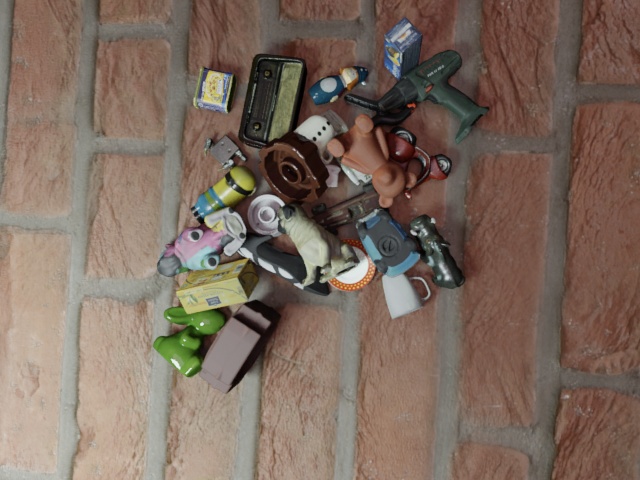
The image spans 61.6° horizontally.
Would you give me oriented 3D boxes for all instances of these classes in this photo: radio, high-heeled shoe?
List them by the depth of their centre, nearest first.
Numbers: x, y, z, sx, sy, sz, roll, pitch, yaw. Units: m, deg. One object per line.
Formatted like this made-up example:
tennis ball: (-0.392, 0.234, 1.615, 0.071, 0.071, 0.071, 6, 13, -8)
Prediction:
radio: (-0.115, -0.331, 1.314, 0.131, 0.073, 0.229, 12, 90, 5)
high-heeled shoe: (-0.098, 0.070, 1.322, 0.248, 0.145, 0.086, 47, 49, -18)

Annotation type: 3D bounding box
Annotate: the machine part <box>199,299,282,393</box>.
machine part: (-0.184, 0.240, 1.249, 0.087, 0.201, 0.201, 31, 92, 6)

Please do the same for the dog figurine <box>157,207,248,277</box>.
dog figurine: (-0.291, 0.015, 1.284, 0.191, 0.219, 0.108, -43, 105, -35)

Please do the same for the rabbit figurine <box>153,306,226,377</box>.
rabbit figurine: (-0.312, 0.230, 1.321, 0.159, 0.121, 0.170, 38, 74, 11)

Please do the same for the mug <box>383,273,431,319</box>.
mug: (0.202, 0.120, 1.282, 0.110, 0.080, 0.107, -26, 79, 8)

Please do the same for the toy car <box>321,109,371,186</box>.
toy car: (0.060, -0.224, 1.307, 0.073, 0.056, 0.201, -37, 86, 3)

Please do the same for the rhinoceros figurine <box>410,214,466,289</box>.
rhinoceros figurine: (0.271, 0.030, 1.261, 0.073, 0.112, 0.190, -28, 95, 6)

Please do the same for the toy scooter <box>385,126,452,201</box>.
toy scooter: (0.213, -0.176, 1.288, 0.184, 0.075, 0.135, 34, 93, 0)

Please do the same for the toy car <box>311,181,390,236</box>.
toy car: (0.072, -0.069, 1.296, 0.202, 0.053, 0.089, -23, 111, 3)

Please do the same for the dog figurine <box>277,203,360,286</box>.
dog figurine: (-0.001, -0.005, 1.264, 0.121, 0.172, 0.190, -33, 72, 32)

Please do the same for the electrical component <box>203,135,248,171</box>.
electrical component: (-0.241, -0.217, 1.337, 0.078, 0.045, 0.102, -40, 87, 4)

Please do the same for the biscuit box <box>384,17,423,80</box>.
biscuit box: (0.188, -0.428, 1.226, 0.063, 0.202, 0.059, -42, 84, 4)

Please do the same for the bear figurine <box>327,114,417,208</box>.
bear figurine: (0.123, -0.171, 1.210, 0.120, 0.132, 0.196, -37, 87, 14)

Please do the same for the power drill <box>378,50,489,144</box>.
power drill: (0.280, -0.323, 1.271, 0.207, 0.086, 0.232, 43, 79, 7)

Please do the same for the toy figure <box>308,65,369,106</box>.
toy figure: (0.049, -0.381, 1.311, 0.154, 0.058, 0.064, -28, 110, 2)

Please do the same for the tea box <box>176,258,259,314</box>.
tea box: (-0.242, 0.110, 1.282, 0.170, 0.098, 0.068, -14, 113, 21)

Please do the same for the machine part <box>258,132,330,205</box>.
machine part: (-0.061, -0.162, 1.242, 0.179, 0.179, 0.056, 40, 54, 4)

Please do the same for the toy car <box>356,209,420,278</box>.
toy car: (0.154, 0.011, 1.273, 0.109, 0.103, 0.161, -36, 81, -4)

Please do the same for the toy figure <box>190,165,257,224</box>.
toy figure: (-0.234, -0.108, 1.313, 0.180, 0.089, 0.082, -36, 94, 1)
